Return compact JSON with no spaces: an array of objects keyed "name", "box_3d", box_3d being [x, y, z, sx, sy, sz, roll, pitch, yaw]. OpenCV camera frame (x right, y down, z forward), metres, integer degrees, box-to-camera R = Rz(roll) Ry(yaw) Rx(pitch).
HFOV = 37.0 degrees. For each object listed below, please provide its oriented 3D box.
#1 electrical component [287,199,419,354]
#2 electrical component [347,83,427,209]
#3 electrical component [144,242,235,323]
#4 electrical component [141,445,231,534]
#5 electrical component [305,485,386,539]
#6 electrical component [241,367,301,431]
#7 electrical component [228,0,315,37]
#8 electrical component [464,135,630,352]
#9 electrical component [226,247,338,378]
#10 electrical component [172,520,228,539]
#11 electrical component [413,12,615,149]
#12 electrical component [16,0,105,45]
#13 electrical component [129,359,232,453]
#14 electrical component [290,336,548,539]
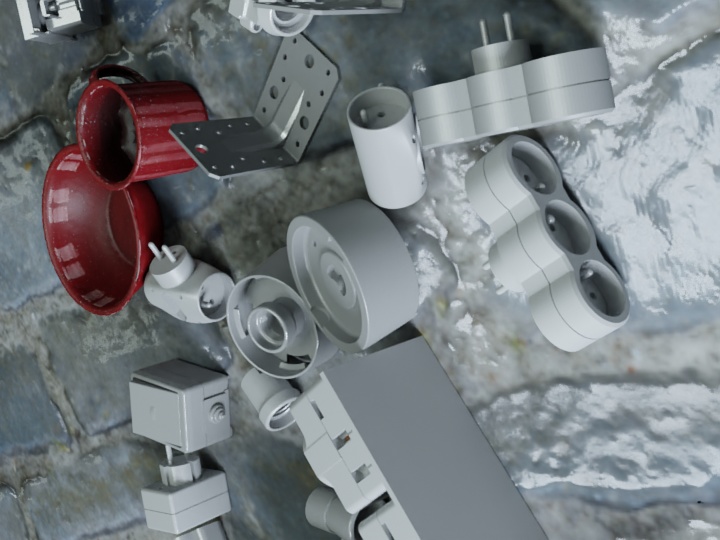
[{"name":"electrical component","box_3d":[0.000,0.000,0.787,0.108,0.060,0.108,44,148,38]},{"name":"electrical component","box_3d":[0.019,-0.097,0.752,0.077,0.044,0.079,73,-169,-49]},{"name":"electrical component","box_3d":[-0.159,0.005,0.944,0.077,0.043,0.079,11,143,41]},{"name":"electrical component","box_3d":[-0.164,0.195,0.998,0.047,0.066,0.076,-3,99,44]},{"name":"electrical component","box_3d":[-0.013,0.198,0.872,0.065,0.044,0.044,7,105,48]},{"name":"electrical component","box_3d":[-0.074,0.106,0.908,0.046,0.040,0.040,49,129,30]},{"name":"electrical component","box_3d":[-0.066,-0.206,0.815,0.055,0.048,0.066,39,125,39]},{"name":"electrical component","box_3d":[0.108,-0.010,0.693,0.074,0.052,0.138,-38,74,43]},{"name":"electrical component","box_3d":[-0.058,0.036,0.874,0.099,0.064,0.099,14,118,28]},{"name":"electrical component","box_3d":[-0.151,0.275,1.013,0.078,0.058,0.057,-34,74,43]},{"name":"electrical component","box_3d":[0.091,-0.124,0.679,0.138,0.052,0.073,-6,96,44]},{"name":"electrical component","box_3d":[-0.282,-0.276,0.985,0.063,0.079,0.121,-11,93,16]},{"name":"electrical component","box_3d":[-0.162,0.125,0.981,0.096,0.061,0.061,11,108,42]},{"name":"electrical component","box_3d":[0.041,0.151,0.762,0.060,0.105,0.186,-45,69,41]}]
